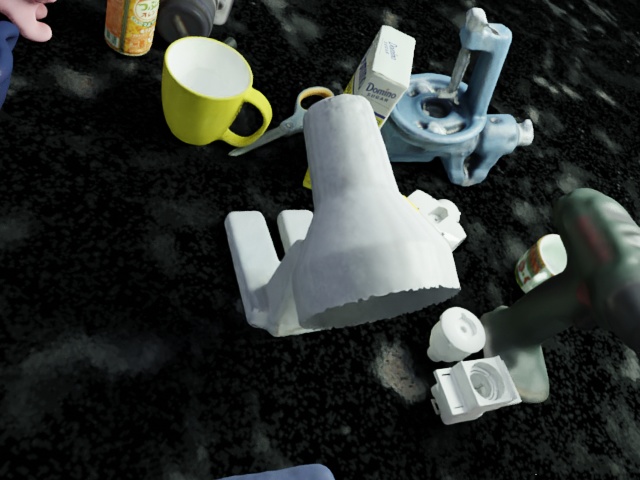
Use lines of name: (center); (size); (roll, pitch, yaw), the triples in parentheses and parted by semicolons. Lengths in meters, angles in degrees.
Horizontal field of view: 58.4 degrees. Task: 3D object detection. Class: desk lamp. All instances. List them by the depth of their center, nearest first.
desk lamp: (0.004, 0.002, 0.476); (0.118, 0.213, 0.203); (-3, 56, -28)

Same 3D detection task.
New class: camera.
camera: (-0.176, -0.313, 0.708); (0.143, 0.100, 0.137); (13, 50, -17)

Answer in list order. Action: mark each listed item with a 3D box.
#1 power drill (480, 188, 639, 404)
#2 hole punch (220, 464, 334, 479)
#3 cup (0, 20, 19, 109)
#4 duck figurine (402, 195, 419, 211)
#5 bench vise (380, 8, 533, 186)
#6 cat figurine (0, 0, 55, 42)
power drill: (0.244, 0.072, 0.543); (0.076, 0.208, 0.229); (15, 50, -15)
hole punch: (-0.038, 0.212, 0.375); (0.101, 0.091, 0.108); (6, 53, -22)
cup: (-0.314, -0.139, 0.508); (0.091, 0.095, 0.118); (31, 47, -1)
duck figurine: (0.073, -0.012, 0.607); (0.078, 0.086, 0.104); (2, 54, -25)
bench vise: (0.177, -0.173, 0.693); (0.208, 0.219, 0.121); (-7, 58, -30)
cat figurine: (-0.319, -0.277, 0.598); (0.128, 0.117, 0.067); (-6, 58, -30)
